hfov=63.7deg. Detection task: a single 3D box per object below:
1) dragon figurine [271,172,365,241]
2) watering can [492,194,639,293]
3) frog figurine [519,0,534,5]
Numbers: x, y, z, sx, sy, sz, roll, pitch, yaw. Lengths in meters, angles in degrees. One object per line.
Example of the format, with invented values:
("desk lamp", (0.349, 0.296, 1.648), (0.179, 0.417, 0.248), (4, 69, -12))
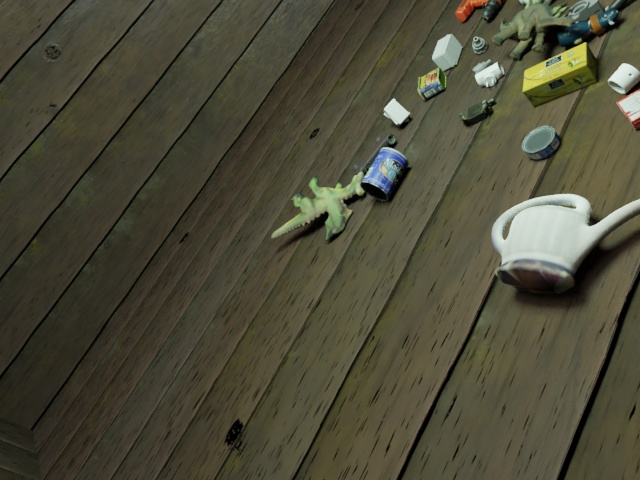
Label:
("dragon figurine", (0.005, -0.091, 1.798), (0.120, 0.408, 0.247), (37, 10, -36))
("watering can", (0.486, -0.002, 1.019), (0.103, 0.228, 0.346), (39, -26, -30))
("frog figurine", (0.671, -0.820, 1.664), (0.159, 0.123, 0.137), (4, -4, 1))
